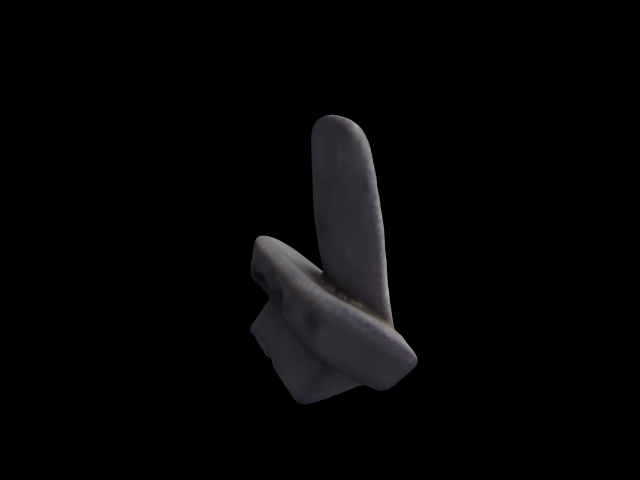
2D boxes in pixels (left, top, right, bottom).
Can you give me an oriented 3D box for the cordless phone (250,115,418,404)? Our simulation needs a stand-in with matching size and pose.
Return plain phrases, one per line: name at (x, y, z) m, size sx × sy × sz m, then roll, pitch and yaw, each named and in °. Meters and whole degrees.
cordless phone at (0.004, 0.001, 0.400) m, size 0.094 × 0.185 × 0.147 m, roll -11°, pitch 23°, yaw -26°
